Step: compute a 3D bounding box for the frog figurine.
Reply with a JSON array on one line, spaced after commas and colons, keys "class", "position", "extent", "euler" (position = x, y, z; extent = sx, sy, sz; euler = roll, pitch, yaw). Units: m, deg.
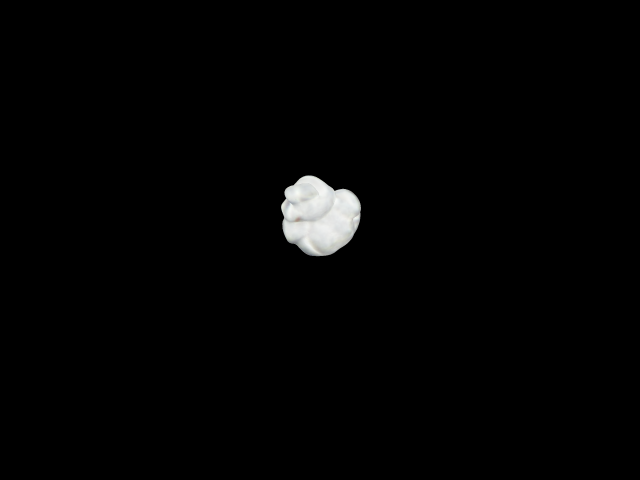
[{"class": "frog figurine", "position": [0.003, -0.043, 0.850], "extent": [0.137, 0.124, 0.157], "euler": [-17, -14, -4]}]
